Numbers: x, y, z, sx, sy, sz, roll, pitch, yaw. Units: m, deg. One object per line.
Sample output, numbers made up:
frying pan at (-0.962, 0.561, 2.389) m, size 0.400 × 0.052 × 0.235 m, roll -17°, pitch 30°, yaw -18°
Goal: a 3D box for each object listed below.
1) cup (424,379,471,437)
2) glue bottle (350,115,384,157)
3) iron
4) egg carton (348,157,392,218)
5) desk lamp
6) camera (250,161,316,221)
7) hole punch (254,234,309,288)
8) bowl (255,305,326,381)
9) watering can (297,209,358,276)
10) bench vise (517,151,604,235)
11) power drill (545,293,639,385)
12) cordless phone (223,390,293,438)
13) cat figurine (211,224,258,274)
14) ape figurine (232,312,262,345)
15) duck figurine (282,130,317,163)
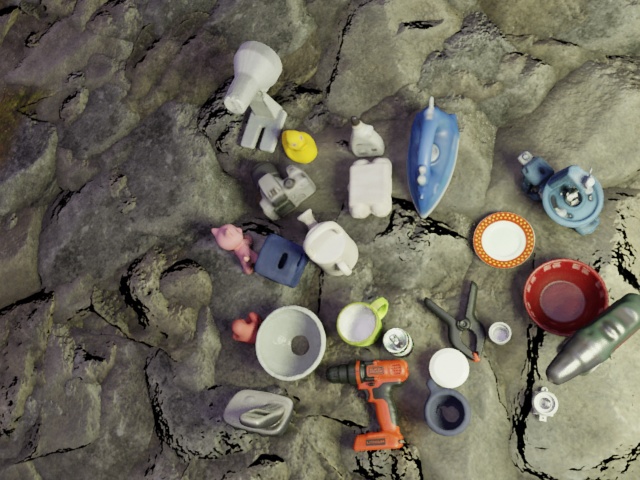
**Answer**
cup at (0.254, 0.339, 1.165) m, size 0.091 × 0.095 × 0.117 m, roll -32°, pitch 67°, yaw 5°
glue bottle at (0.101, -0.248, 1.354) m, size 0.078 × 0.173 × 0.037 m, roll 0°, pitch 73°, yaw 17°
iron at (0.247, -0.191, 1.309) m, size 0.118 × 0.142 × 0.258 m, roll 5°, pitch 75°, yaw 19°
egg carton at (0.120, -0.124, 1.366) m, size 0.107 × 0.069 × 0.150 m, roll -4°, pitch 72°, yaw 16°
desk lamp at (-0.162, -0.360, 1.447) m, size 0.117 × 0.214 × 0.203 m, roll 12°, pitch 77°, yaw 20°
camera at (-0.107, -0.145, 1.425) m, size 0.143 × 0.101 × 0.136 m, roll -37°, pitch 66°, yaw 3°
hole punch at (-0.089, 0.049, 1.364) m, size 0.100 × 0.091 × 0.109 m, roll 19°, pitch 79°, yaw 21°
bowl at (-0.058, 0.238, 1.304) m, size 0.167 × 0.075 × 0.167 m, roll -5°, pitch 72°, yaw 16°
watering can at (0.010, 0.006, 1.290) m, size 0.172 × 0.194 × 0.101 m, roll 29°, pitch 84°, yaw 23°
bench vise at (0.482, -0.108, 1.168) m, size 0.206 × 0.220 × 0.121 m, roll 30°, pitch 84°, yaw 23°
power drill at (0.509, 0.197, 1.070) m, size 0.229 × 0.209 × 0.075 m, roll -42°, pitch 66°, yaw 1°
cordless phone at (-0.149, 0.372, 1.229) m, size 0.147 × 0.185 × 0.094 m, roll 4°, pitch 74°, yaw 18°
cat figurine at (-0.204, 0.012, 1.396) m, size 0.067 × 0.118 × 0.127 m, roll -41°, pitch 66°, yaw 2°
ape figurine at (-0.175, 0.208, 1.340) m, size 0.078 × 0.092 × 0.076 m, roll -33°, pitch 67°, yaw 5°
duck figurine at (-0.062, -0.250, 1.452) m, size 0.077 × 0.086 × 0.104 m, roll -46°, pitch 66°, yaw -1°
